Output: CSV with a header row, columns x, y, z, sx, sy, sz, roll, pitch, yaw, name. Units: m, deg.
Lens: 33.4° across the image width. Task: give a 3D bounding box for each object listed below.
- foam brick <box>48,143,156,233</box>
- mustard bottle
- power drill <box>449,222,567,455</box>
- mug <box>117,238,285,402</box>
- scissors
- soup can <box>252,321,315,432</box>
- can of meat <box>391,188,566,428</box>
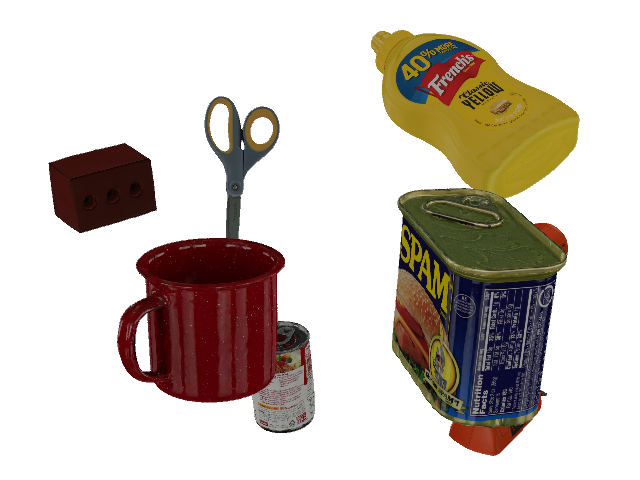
x,y,z,sx,sy,sz,roll,pitch,yaw,name
-0.194,-0.048,0.950,0.078,0.053,0.051,-20,32,-29,foam brick
0.106,-0.114,0.849,0.096,0.058,0.192,-34,54,-17,mustard bottle
0.157,0.093,0.942,0.057,0.188,0.184,22,34,31,power drill
-0.077,0.054,0.672,0.093,0.081,0.117,16,24,39,mug
-0.081,-0.070,1.226,0.096,0.202,0.016,-12,-6,-14,scissors
-0.042,0.147,1.153,0.068,0.102,0.068,-3,24,1,soup can
0.072,0.031,0.522,0.057,0.084,0.102,-4,24,-14,can of meat
